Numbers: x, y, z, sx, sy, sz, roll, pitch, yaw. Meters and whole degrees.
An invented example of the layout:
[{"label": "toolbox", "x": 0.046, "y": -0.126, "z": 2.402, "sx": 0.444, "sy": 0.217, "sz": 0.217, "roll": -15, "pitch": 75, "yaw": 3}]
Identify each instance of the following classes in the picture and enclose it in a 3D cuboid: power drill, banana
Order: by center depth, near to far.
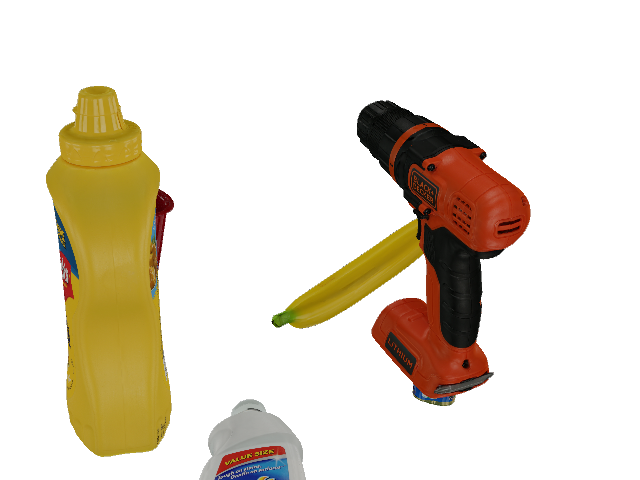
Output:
[{"label": "power drill", "x": 0.077, "y": 0.006, "z": 0.783, "sx": 0.057, "sy": 0.188, "sz": 0.185, "roll": -14, "pitch": 34, "yaw": -21}, {"label": "banana", "x": 0.043, "y": 0.034, "z": 1.031, "sx": 0.198, "sy": 0.037, "sz": 0.069, "roll": -34, "pitch": 0, "yaw": -2}]

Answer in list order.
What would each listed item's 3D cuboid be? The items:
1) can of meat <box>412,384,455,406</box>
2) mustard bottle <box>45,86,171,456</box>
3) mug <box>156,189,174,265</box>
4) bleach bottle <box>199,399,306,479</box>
[{"label": "can of meat", "x": 0.144, "y": 0.141, "z": 1.295, "sx": 0.057, "sy": 0.084, "sz": 0.102, "roll": 8, "pitch": 21, "yaw": 4}, {"label": "mustard bottle", "x": -0.112, "y": 0.012, "z": 0.568, "sx": 0.058, "sy": 0.192, "sz": 0.096, "roll": -4, "pitch": 26, "yaw": -12}, {"label": "mug", "x": -0.180, "y": 0.003, "z": 0.923, "sx": 0.093, "sy": 0.081, "sz": 0.117, "roll": 10, "pitch": 21, "yaw": -3}, {"label": "bleach bottle", "x": -0.058, "y": 0.206, "z": 0.800, "sx": 0.102, "sy": 0.068, "sz": 0.251, "roll": -4, "pitch": 28, "yaw": -4}]
